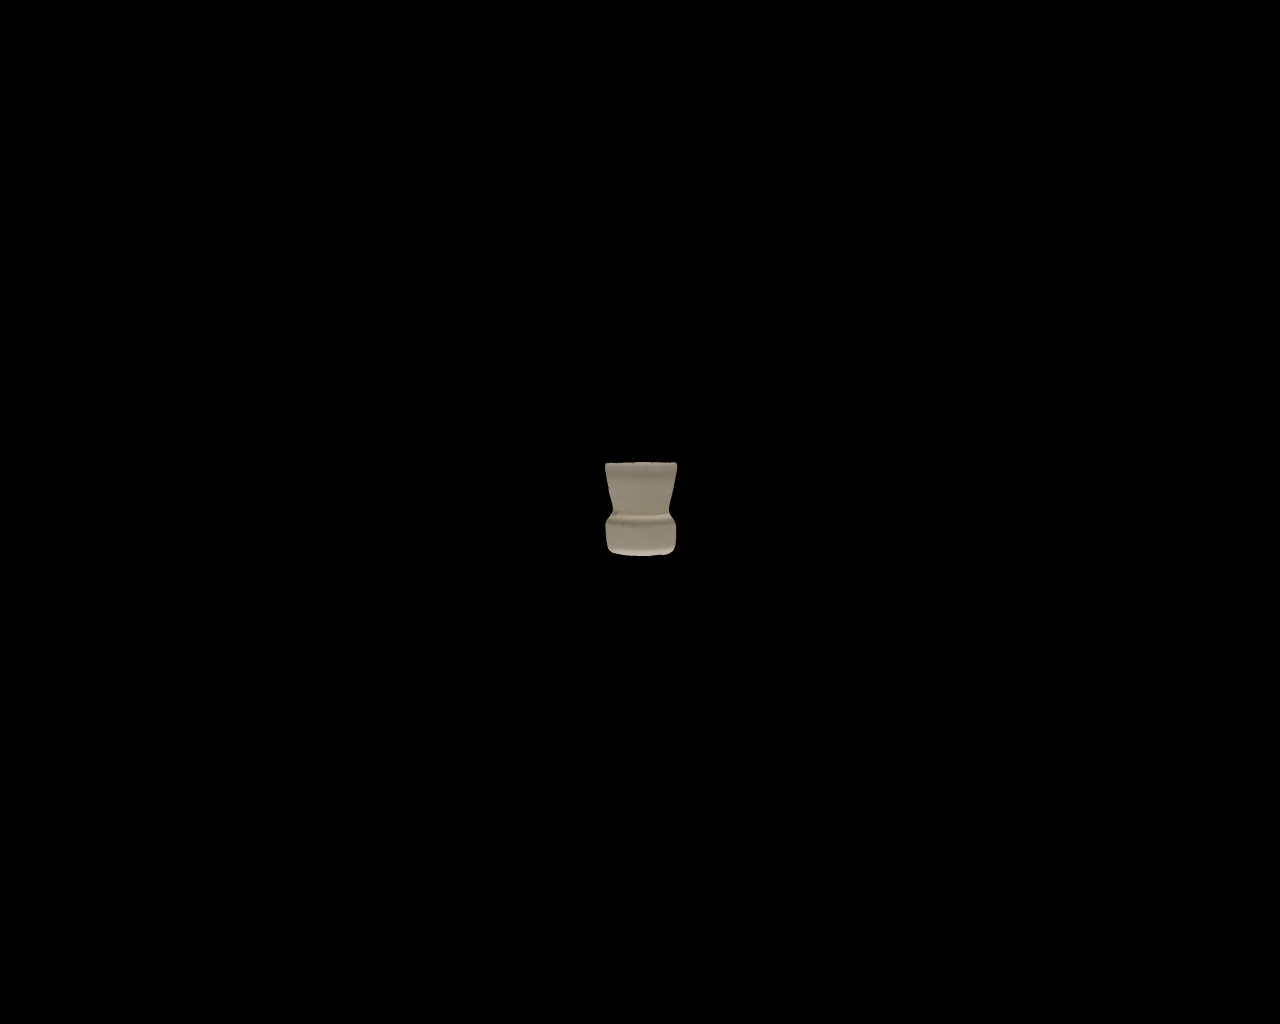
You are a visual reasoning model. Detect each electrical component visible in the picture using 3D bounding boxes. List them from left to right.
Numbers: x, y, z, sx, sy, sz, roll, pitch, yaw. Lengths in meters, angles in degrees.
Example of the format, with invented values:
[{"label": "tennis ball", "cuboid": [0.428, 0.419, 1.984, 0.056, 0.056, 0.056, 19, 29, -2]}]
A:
[{"label": "electrical component", "cuboid": [0.001, -0.003, 0.650, 0.045, 0.055, 0.045, 0, 5, 0]}]
